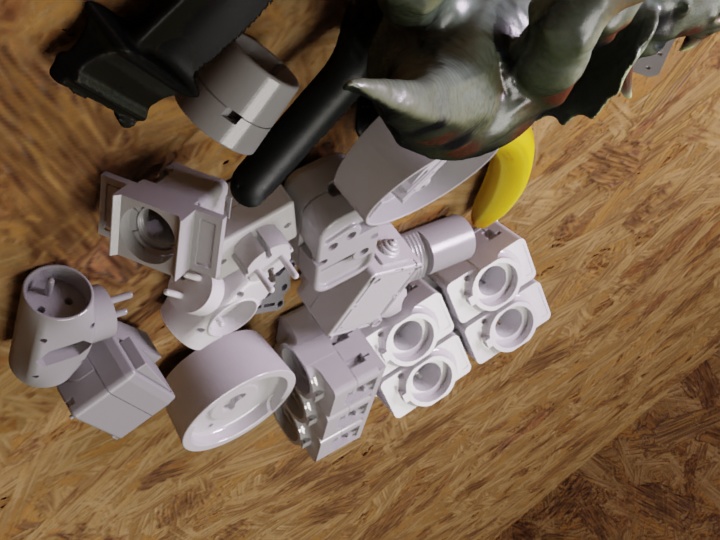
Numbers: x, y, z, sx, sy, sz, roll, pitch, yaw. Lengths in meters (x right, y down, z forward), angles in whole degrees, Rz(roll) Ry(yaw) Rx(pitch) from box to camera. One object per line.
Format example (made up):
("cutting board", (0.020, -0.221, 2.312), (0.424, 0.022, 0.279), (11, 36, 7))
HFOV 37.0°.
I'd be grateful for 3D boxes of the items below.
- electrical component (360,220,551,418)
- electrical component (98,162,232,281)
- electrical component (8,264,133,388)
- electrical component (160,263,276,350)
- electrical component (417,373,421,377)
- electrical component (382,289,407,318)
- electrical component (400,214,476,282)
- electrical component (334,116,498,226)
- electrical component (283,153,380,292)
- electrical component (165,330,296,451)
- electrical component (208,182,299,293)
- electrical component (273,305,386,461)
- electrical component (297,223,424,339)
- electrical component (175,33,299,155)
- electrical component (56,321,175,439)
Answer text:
("electrical component", (0.085, 0.048, 1.036), (0.186, 0.060, 0.105), (-32, 124, -11))
("electrical component", (-0.112, -0.032, 0.641), (0.063, 0.081, 0.042), (-51, 158, -53))
("electrical component", (-0.185, 0.032, 0.699), (0.079, 0.043, 0.077), (-19, 152, -36))
("electrical component", (-0.111, 0.016, 0.773), (0.077, 0.044, 0.079), (-41, 157, 12))
("electrical component", (0.047, 0.081, 1.096), (0.043, 0.062, 0.043), (-32, -169, 7))
("electrical component", (0.009, 0.023, 0.962), (0.062, 0.043, 0.043), (-3, 141, -51))
("electrical component", (0.059, -0.018, 0.954), (0.081, 0.043, 0.043), (-21, 153, -33))
("electrical component", (0.034, -0.070, 0.694), (0.099, 0.064, 0.099), (-44, 170, -10))
("electrical component", (-0.024, -0.037, 0.776), (0.054, 0.059, 0.095), (-28, 156, -21))
("electrical component", (-0.115, 0.095, 0.900), (0.108, 0.060, 0.108), (-31, 157, -14))
("electrical component", (-0.071, -0.018, 0.722), (0.066, 0.076, 0.047), (-30, 157, -15))
("electrical component", (-0.038, 0.103, 0.989), (0.062, 0.089, 0.150), (-26, 155, -24))
("electrical component", (0.000, 0.000, 0.881), (0.062, 0.061, 0.096), (-13, 148, -45))
("electrical component", (-0.067, -0.100, 0.600), (0.047, 0.055, 0.055), (-48, 155, 18))
("electrical component", (-0.176, 0.075, 0.772), (0.061, 0.061, 0.096), (-36, 158, -2))
